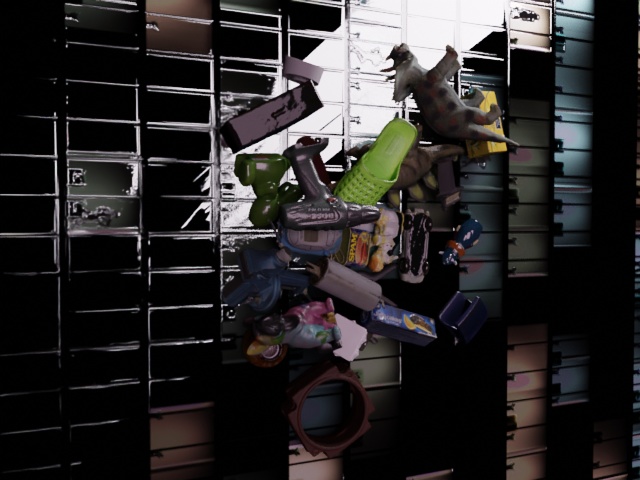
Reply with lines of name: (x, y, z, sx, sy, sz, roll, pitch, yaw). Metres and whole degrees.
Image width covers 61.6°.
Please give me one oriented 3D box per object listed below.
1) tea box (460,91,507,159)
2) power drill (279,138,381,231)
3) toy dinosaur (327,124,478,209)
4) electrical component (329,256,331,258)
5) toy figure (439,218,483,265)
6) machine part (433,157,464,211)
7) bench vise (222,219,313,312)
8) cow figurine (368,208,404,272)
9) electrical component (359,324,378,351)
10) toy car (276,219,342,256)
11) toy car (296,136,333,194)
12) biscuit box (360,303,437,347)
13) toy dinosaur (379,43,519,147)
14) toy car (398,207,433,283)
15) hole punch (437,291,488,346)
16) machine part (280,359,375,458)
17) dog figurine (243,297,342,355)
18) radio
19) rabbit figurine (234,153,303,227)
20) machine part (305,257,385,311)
tea box: (0.440, -0.312, 1.459, 0.098, 0.068, 0.169, -14, 91, -41)
power drill: (0.009, -0.119, 1.206, 0.232, 0.086, 0.207, -12, 87, -16)
toy dinosaur: (0.225, -0.192, 1.394, 0.471, 0.105, 0.198, -24, 107, -21)
electrical component: (-0.002, -0.005, 1.341, 0.078, 0.045, 0.102, 4, 90, -18)
toy figure: (0.385, 0.011, 1.475, 0.154, 0.064, 0.057, -48, 143, -8)
machine part: (0.334, -0.151, 1.396, 0.084, 0.039, 0.138, -28, 118, -22)
bench vise: (-0.105, 0.088, 1.250, 0.240, 0.129, 0.223, 16, 124, -44)
cow figurine: (0.171, 0.002, 1.392, 0.098, 0.068, 0.167, 8, 85, -27)
electrical component: (0.106, 0.256, 1.399, 0.094, 0.021, 0.063, 36, 80, -18)
toy car: (-0.020, -0.019, 1.261, 0.162, 0.103, 0.109, 4, 88, -10)
toy car: (-0.009, -0.159, 1.331, 0.089, 0.053, 0.202, -28, 101, -35)
biscuit box: (0.204, 0.219, 1.403, 0.202, 0.062, 0.059, 18, 49, -20)
toy dinosaur: (0.317, -0.343, 1.364, 0.192, 0.131, 0.404, -37, 94, 18)
toy car: (0.252, 0.014, 1.429, 0.073, 0.056, 0.201, 5, 89, -14)
hole punch: (0.405, 0.216, 1.474, 0.115, 0.092, 0.142, 45, 74, -19)
machine part: (0.020, 0.419, 1.340, 0.201, 0.087, 0.201, -32, 100, -16)
dog figurine: (-0.064, 0.212, 1.247, 0.219, 0.191, 0.108, -10, 65, -1)
radio: (-0.115, -0.281, 1.247, 0.230, 0.131, 0.073, -29, 101, -16)
rabbit figurine: (-0.127, -0.117, 1.276, 0.159, 0.121, 0.170, -9, 113, -26)
machine part: (0.064, 0.108, 1.305, 0.243, 0.079, 0.079, 27, 83, -24)
